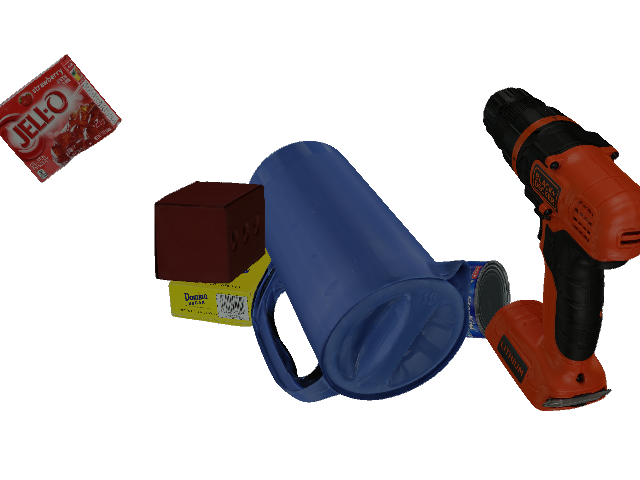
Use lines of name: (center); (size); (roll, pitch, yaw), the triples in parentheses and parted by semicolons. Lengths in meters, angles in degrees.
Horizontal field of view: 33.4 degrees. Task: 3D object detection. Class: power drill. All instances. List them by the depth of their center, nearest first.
power drill: (0.154, 0.006, 0.728); (0.057, 0.188, 0.184); (-10, 34, -12)

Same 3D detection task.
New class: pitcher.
pitcher: (0.012, 0.022, 0.950); (0.149, 0.145, 0.243); (-5, 37, -24)

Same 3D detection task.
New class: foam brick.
foam brick: (-0.073, -0.007, 0.718); (0.051, 0.053, 0.078); (5, 16, 15)

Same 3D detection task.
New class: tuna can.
tuna can: (0.174, 0.064, 1.162); (0.034, 0.086, 0.086); (0, 0, 34)

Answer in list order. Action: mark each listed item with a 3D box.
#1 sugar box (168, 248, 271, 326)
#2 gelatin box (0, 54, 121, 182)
sugar box: (-0.082, 0.029, 1.141); (0.093, 0.048, 0.176); (7, 29, 17)
gelatin box: (-0.228, -0.103, 0.912); (0.089, 0.073, 0.030); (-32, 20, 17)
